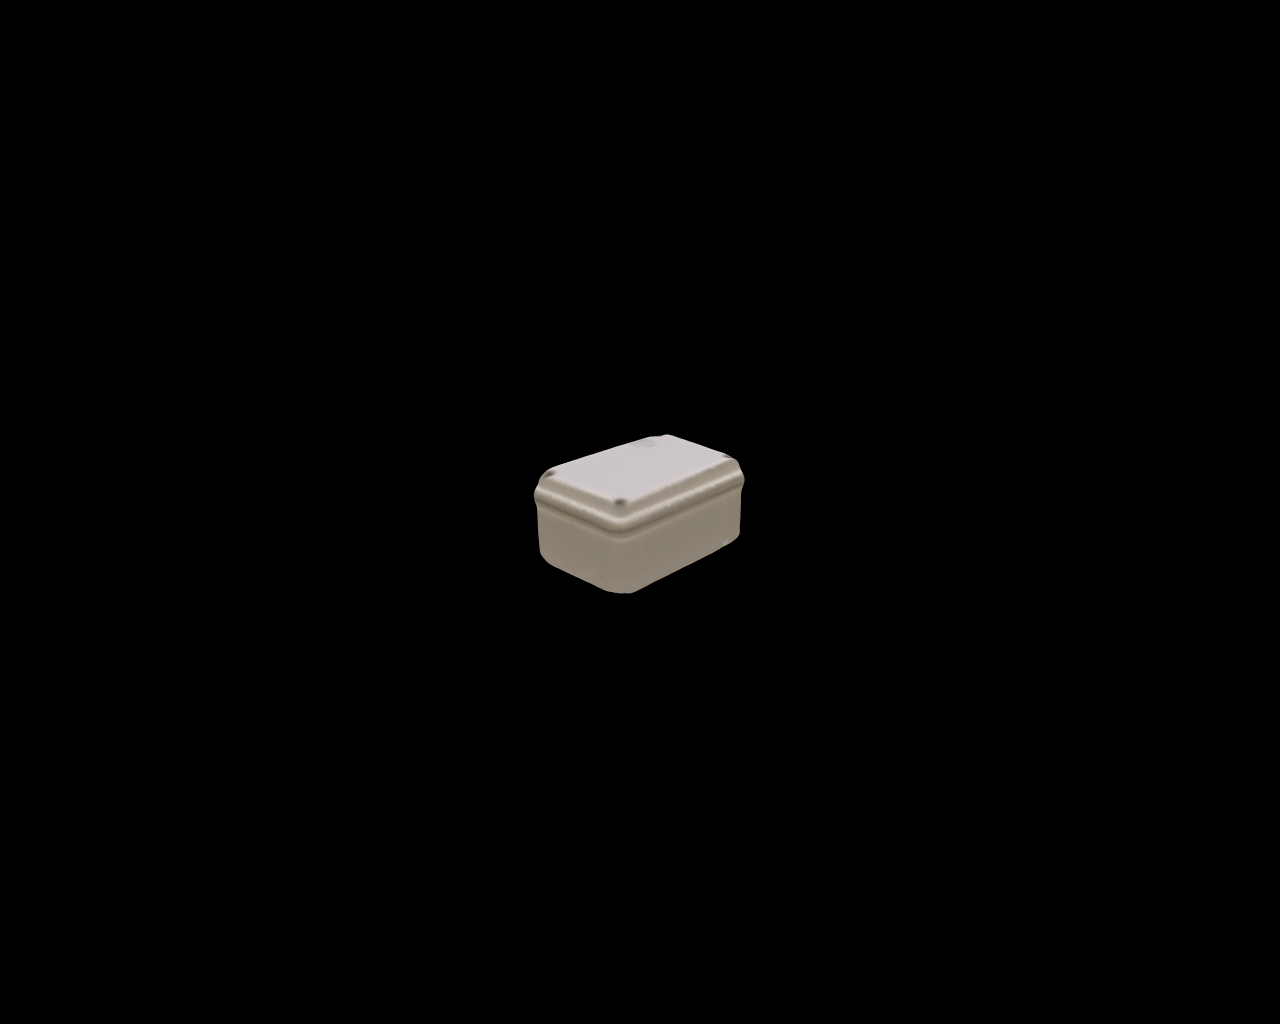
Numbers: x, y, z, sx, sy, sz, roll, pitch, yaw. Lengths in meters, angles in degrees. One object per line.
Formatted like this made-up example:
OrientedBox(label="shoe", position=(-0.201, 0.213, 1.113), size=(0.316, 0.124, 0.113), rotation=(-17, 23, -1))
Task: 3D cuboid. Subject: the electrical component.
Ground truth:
OrientedBox(label="electrical component", position=(0.001, -0.003, 0.650), size=(0.078, 0.057, 0.113), rotation=(22, 32, 40))
